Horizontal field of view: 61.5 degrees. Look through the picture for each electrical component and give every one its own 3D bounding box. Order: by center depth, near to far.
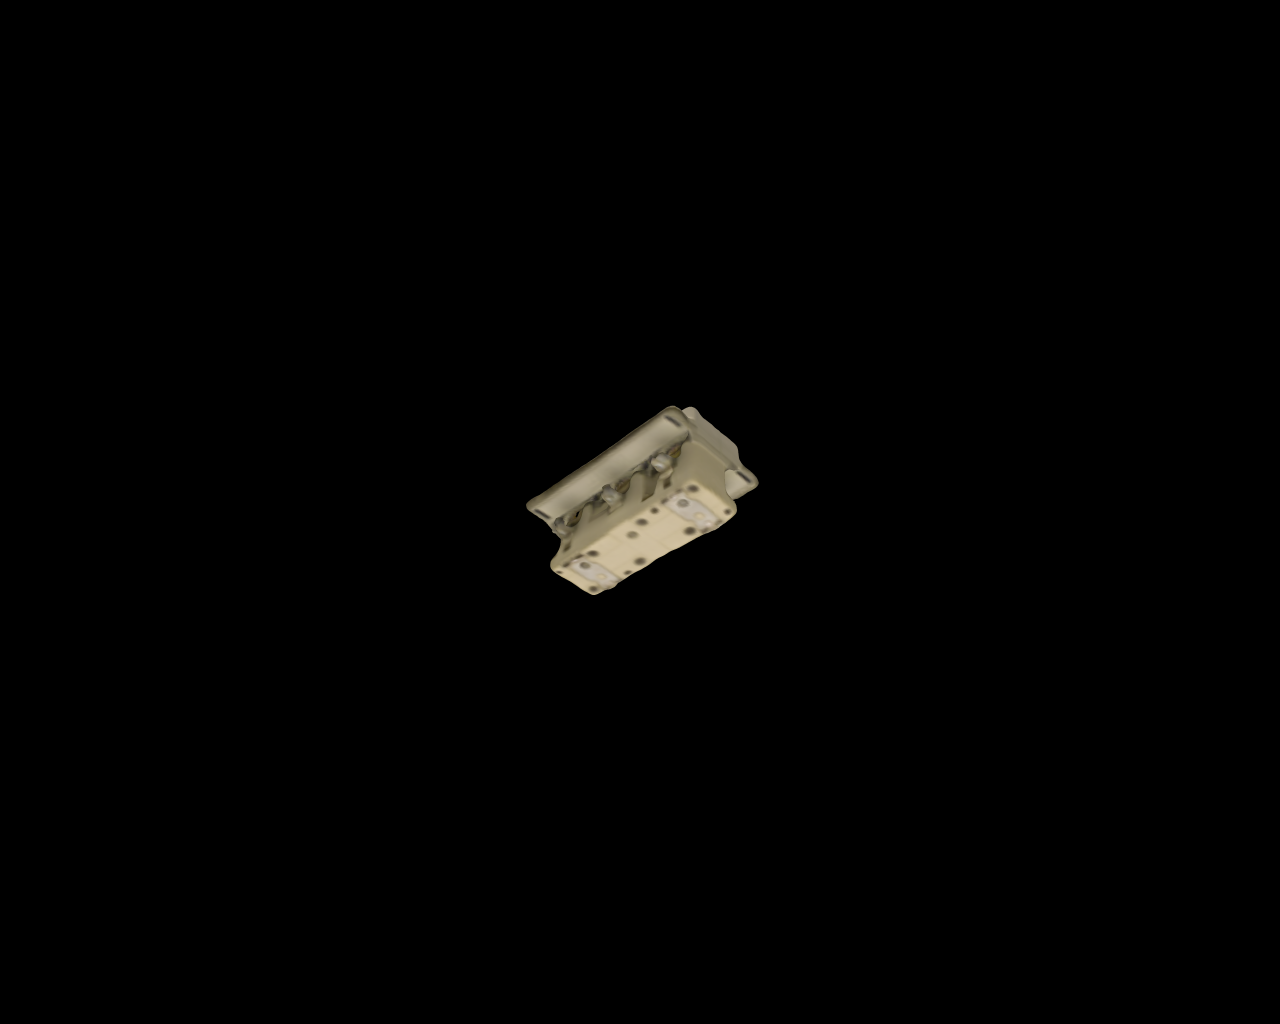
[{"bbox_3d":[0.001,-0.003,0.650,0.121,0.063,0.078,-31,-50,30],"label":"electrical component"}]
